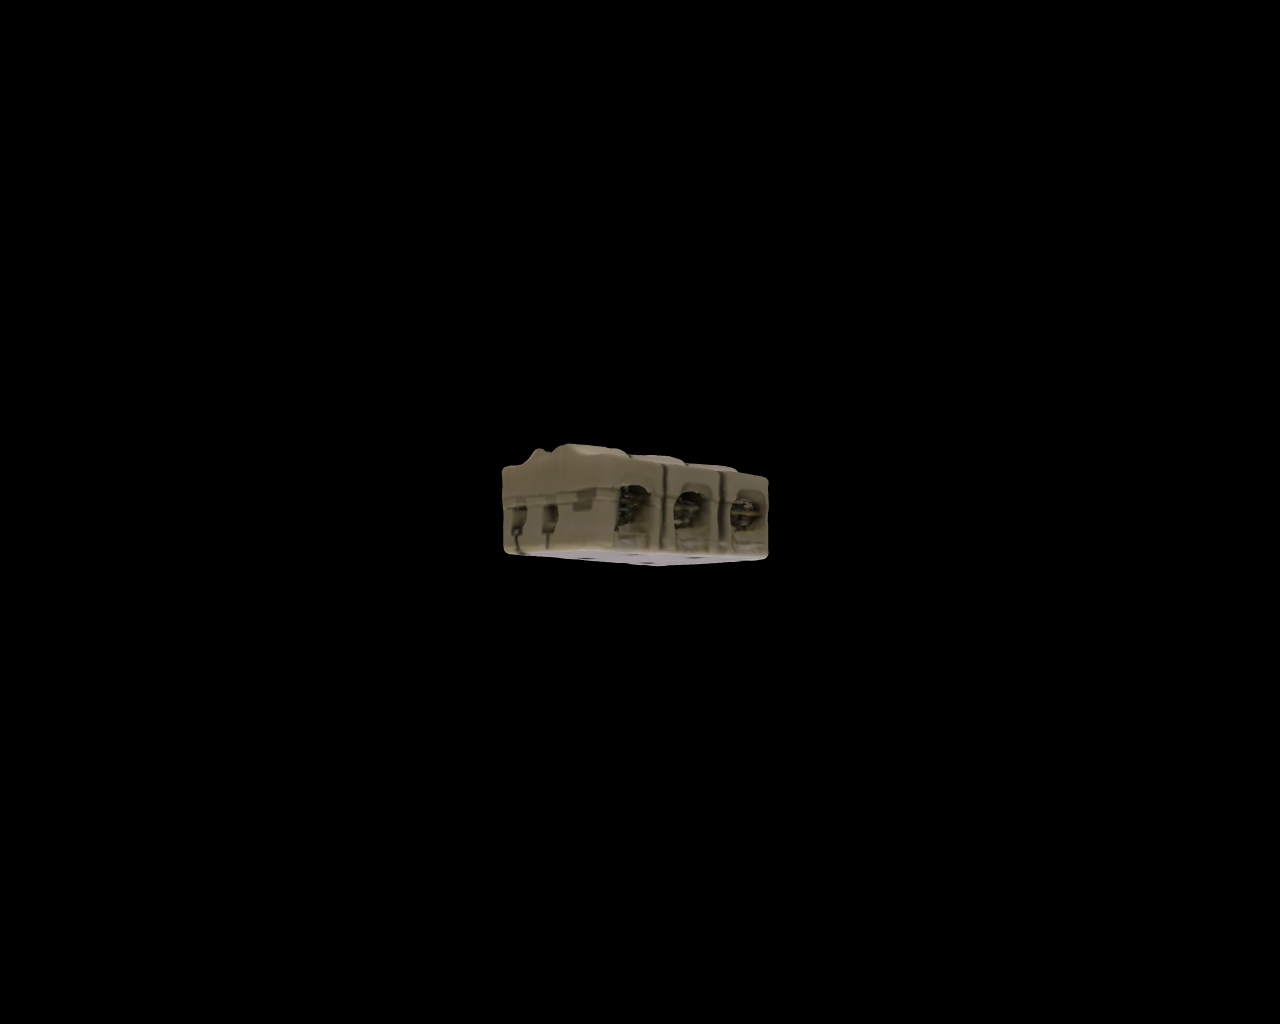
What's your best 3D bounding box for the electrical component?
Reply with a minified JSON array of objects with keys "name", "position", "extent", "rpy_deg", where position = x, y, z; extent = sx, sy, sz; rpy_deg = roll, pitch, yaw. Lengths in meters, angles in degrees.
[{"name":"electrical component","position":[0.001,-0.003,0.650],"extent":[0.089,0.061,0.150],"rpy_deg":[-6,-9,43]}]
